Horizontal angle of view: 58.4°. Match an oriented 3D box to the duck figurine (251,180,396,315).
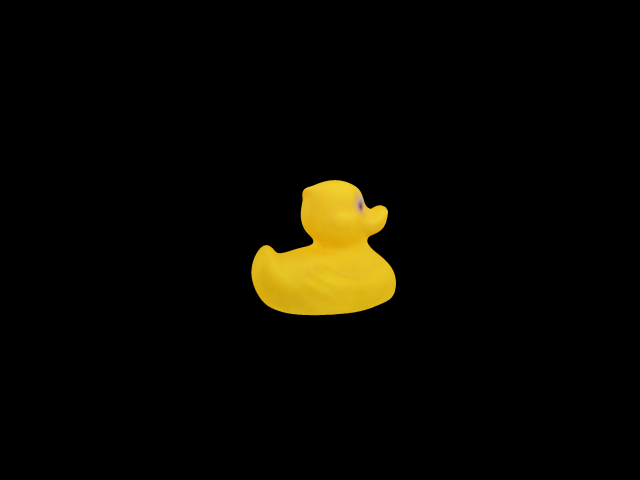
[{"bbox_3d":[0.004,0.001,0.400,0.105,0.086,0.077,-5,15,-18],"label":"duck figurine"}]
